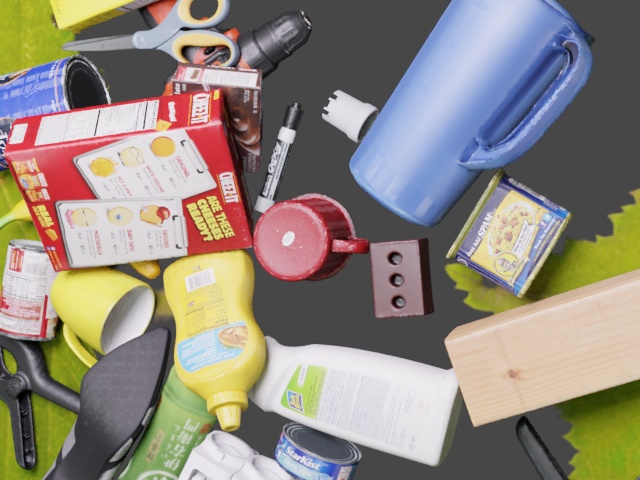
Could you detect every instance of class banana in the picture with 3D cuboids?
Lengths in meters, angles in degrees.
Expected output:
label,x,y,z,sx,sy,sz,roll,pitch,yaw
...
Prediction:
label,x,y,z,sx,sy,sz,roll,pitch,yaw
banana,-0.257,-0.014,1.179,0.198,0.037,0.069,16,76,12

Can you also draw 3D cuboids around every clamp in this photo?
label,x,y,z,sx,sy,sz,roll,pitch,yaw
clamp,-0.342,0.175,1.221,0.120,0.039,0.171,-46,76,8
clamp,0.280,0.274,1.039,0.165,0.036,0.210,-4,91,16

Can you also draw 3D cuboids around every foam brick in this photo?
label,x,y,z,sx,sy,sz,roll,pitch,yaw
foam brick,0.083,0.039,1.078,0.053,0.051,0.078,-5,92,17

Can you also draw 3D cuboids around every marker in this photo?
label,x,y,z,sx,sy,sz,roll,pitch,yaw
marker,-0.042,-0.087,1.126,0.020,0.020,0.121,20,99,15

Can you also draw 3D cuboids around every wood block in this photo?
label,x,y,z,sx,sy,sz,roll,pitch,yaw
wood block,0.235,0.099,1.016,0.206,0.090,0.091,-20,88,17

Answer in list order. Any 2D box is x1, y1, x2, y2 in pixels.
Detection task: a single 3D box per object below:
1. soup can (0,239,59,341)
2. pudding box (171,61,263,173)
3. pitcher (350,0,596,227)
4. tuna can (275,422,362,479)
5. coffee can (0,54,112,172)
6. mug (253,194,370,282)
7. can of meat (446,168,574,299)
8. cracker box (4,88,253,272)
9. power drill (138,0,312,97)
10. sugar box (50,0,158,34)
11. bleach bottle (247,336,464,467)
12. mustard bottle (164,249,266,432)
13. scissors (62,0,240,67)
label,x,y,z,sx,sy,sz,roll,pitch,yaw
soup can,-0.321,0.056,1.192,0.068,0.068,0.102,12,96,16
pudding box,-0.104,-0.124,1.094,0.090,0.039,0.113,5,131,1
pitcher,0.141,-0.129,1.008,0.145,0.149,0.243,36,106,3
tuna can,-0.003,0.221,1.096,0.086,0.086,0.034,23,101,14
coffee can,-0.311,-0.135,1.161,0.140,0.102,0.103,-11,90,17
mug,-0.007,0.001,1.087,0.117,0.081,0.093,10,96,16
can of meat,0.186,-0.005,1.042,0.084,0.057,0.102,32,101,11
cracker box,-0.186,-0.058,1.077,0.214,0.072,0.164,-8,133,4
power drill,-0.121,-0.239,1.121,0.185,0.057,0.188,-32,84,16
sugar box,-0.195,-0.284,1.086,0.176,0.048,0.093,-18,90,18
bleach bottle,0.018,0.149,1.099,0.251,0.068,0.102,16,95,18
mustard bottle,-0.104,0.103,1.095,0.096,0.058,0.191,-19,60,13
scissors,-0.173,-0.224,1.102,0.202,0.016,0.096,15,100,16
